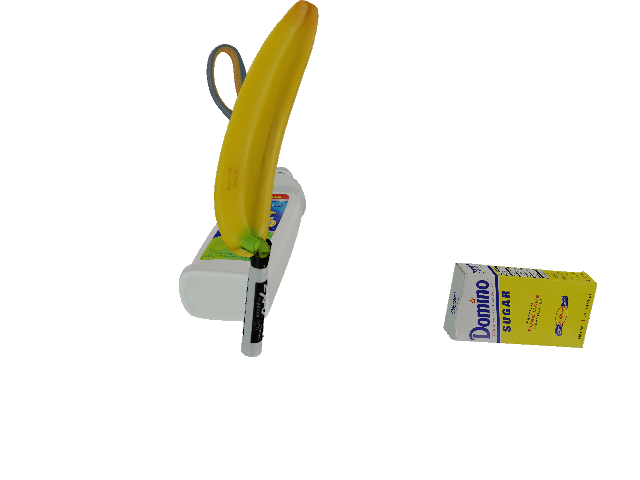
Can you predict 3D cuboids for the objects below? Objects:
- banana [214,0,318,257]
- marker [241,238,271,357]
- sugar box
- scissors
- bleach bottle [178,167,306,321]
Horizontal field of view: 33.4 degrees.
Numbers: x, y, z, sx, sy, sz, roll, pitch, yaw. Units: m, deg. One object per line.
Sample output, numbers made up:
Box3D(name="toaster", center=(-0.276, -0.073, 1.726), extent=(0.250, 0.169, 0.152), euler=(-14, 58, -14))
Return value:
Box3D(name="banana", center=(-0.036, -0.065, 0.695), extent=(0.037, 0.197, 0.070), euler=(29, -34, -35))
Box3D(name="marker", center=(-0.057, 0.049, 0.951), extent=(0.020, 0.121, 0.020), euler=(5, 28, -3))
Box3D(name="sugar box", center=(0.250, 0.082, 1.339), extent=(0.176, 0.093, 0.048), euler=(3, 19, -13))
Box3D(name="scissors", center=(-0.055, -0.100, 1.057), extent=(0.096, 0.202, 0.016), euler=(-23, 10, -25))
Box3D(name="bleach bottle", center=(-0.079, -0.009, 1.224), extent=(0.102, 0.068, 0.250), euler=(3, 35, 10))
